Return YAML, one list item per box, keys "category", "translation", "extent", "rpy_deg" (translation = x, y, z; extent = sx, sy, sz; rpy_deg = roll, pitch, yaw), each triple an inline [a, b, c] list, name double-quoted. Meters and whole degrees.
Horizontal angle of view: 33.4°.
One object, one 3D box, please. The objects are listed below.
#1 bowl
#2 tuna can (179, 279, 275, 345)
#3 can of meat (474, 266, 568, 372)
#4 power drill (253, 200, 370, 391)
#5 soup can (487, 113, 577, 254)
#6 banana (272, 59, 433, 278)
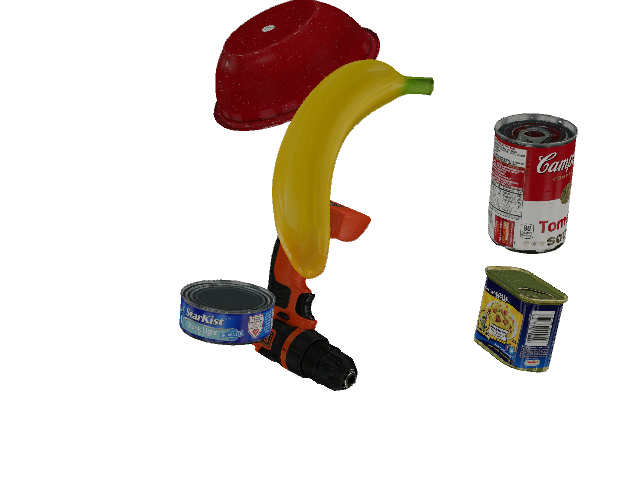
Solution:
- category: "bowl"
  translation: [-0.032, -0.164, 0.932]
  extent: [0.162, 0.055, 0.162]
  rpy_deg: [-21, 31, 13]
- category: "tuna can"
  translation: [-0.085, 0.065, 0.965]
  extent: [0.086, 0.034, 0.086]
  rpy_deg: [6, 15, -2]
- category: "can of meat"
  translation: [0.211, 0.084, 1.142]
  extent: [0.057, 0.084, 0.102]
  rpy_deg: [2, 18, -24]
- category: "power drill"
  translation: [-0.011, 0.050, 1.151]
  extent: [0.185, 0.188, 0.057]
  rpy_deg: [25, 11, 38]
- category: "soup can"
  translation: [0.178, -0.048, 0.904]
  extent: [0.068, 0.102, 0.068]
  rpy_deg: [-1, 27, 0]
- category: "banana"
  translation: [0.009, -0.061, 0.691]
  extent: [0.070, 0.197, 0.037]
  rpy_deg: [22, -36, 14]
